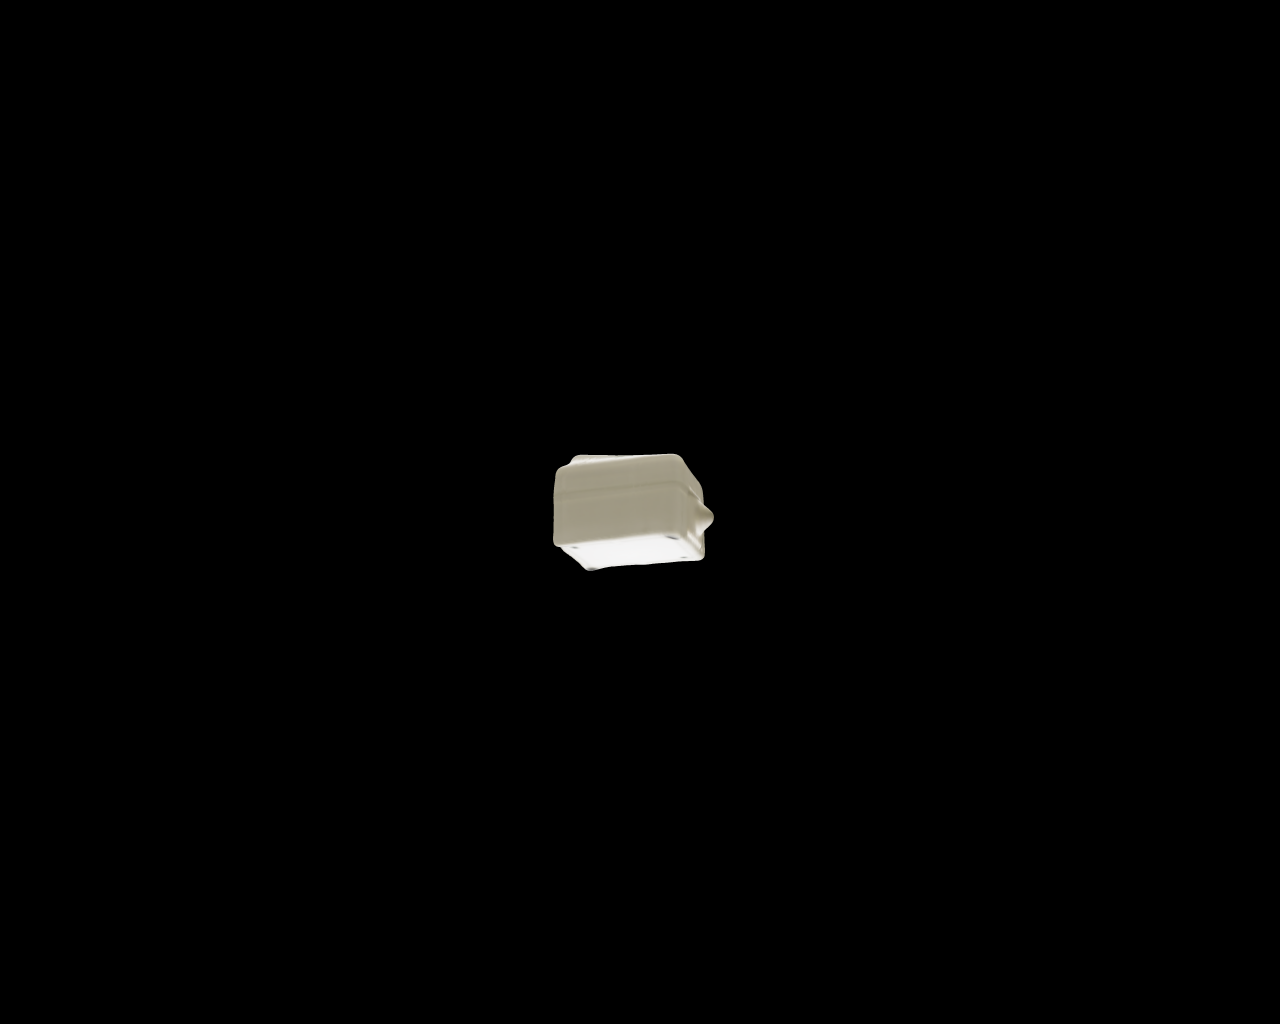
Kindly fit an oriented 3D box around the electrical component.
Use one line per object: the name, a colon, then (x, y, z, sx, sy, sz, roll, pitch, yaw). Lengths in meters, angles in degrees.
electrical component: (0.001, -0.003, 0.650, 0.096, 0.061, 0.061, -6, -19, 16)
